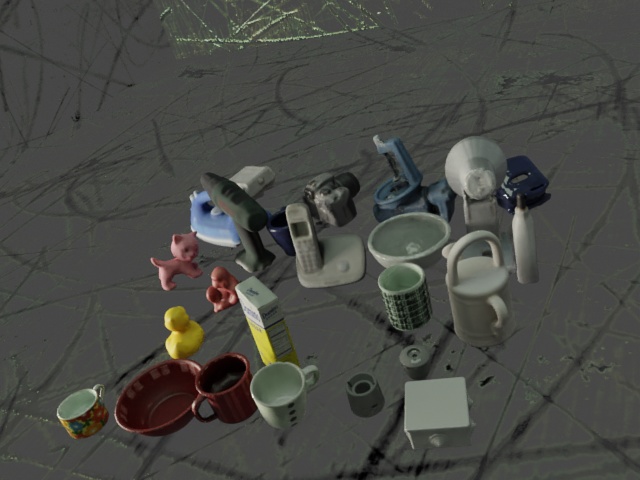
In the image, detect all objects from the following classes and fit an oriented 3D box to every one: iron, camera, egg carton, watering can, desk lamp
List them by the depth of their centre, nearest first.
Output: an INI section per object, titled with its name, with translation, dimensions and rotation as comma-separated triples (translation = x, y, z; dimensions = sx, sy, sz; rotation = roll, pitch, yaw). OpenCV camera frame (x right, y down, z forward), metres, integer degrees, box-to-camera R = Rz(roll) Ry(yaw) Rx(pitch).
[watering can]
translation = 0.249, 0.067, 0.926
dimensions = 0.101, 0.194, 0.172
rotation = -33, 34, -23
[desk lamp]
translation = 0.309, -0.071, 1.094
dimensions = 0.117, 0.214, 0.203
rotation = -9, 32, 14
[camera]
translation = 0.040, -0.117, 1.410
dimensions = 0.137, 0.101, 0.142
rotation = -34, 35, -25
[iron]
translation = -0.257, -0.074, 1.453
dimensions = 0.257, 0.142, 0.119
rotation = 5, 38, 32
[egg carton]
translation = -0.198, -0.155, 1.619
dimensions = 0.107, 0.069, 0.150
rotation = 8, 39, 35

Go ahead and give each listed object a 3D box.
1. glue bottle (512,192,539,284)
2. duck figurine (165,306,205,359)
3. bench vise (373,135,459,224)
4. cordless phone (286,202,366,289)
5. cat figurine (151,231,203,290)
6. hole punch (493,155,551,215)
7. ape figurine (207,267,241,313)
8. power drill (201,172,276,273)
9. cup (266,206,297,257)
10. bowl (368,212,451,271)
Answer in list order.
[glue bottle]
translation = 0.360, -0.010, 1.011
dimensions = 0.037, 0.173, 0.078
rotation = -7, 33, 18
[duck figurine]
translation = -0.275, 0.175, 1.124
dimensions = 0.077, 0.086, 0.104
rotation = -16, 31, 3
[bench vise]
translation = 0.203, -0.138, 1.246
dimensions = 0.207, 0.220, 0.121
rotation = -11, 32, 10
[cordless phone]
translation = 0.011, 0.004, 1.153
dimensions = 0.147, 0.185, 0.094
rotation = -9, 32, 14
[cat figurine]
translation = -0.330, 0.037, 1.338
dimensions = 0.128, 0.118, 0.067
rotation = -27, 33, -15
[hole punch]
translation = 0.428, -0.121, 1.231
dimensions = 0.109, 0.091, 0.101
rotation = -24, 32, -10
[ape figurine]
translation = -0.202, 0.097, 1.204
dimensions = 0.077, 0.092, 0.076
rotation = 6, 38, 33
[power drill]
translation = -0.181, -0.039, 1.294
dimensions = 0.076, 0.209, 0.228
rotation = -33, 35, -24
[cup]
translation = -0.069, -0.018, 1.315
dimensions = 0.091, 0.095, 0.117
rotation = -17, 31, 1
[bowl]
translation = 0.183, 0.017, 1.152
dimensions = 0.167, 0.075, 0.167
rotation = -13, 32, 8
